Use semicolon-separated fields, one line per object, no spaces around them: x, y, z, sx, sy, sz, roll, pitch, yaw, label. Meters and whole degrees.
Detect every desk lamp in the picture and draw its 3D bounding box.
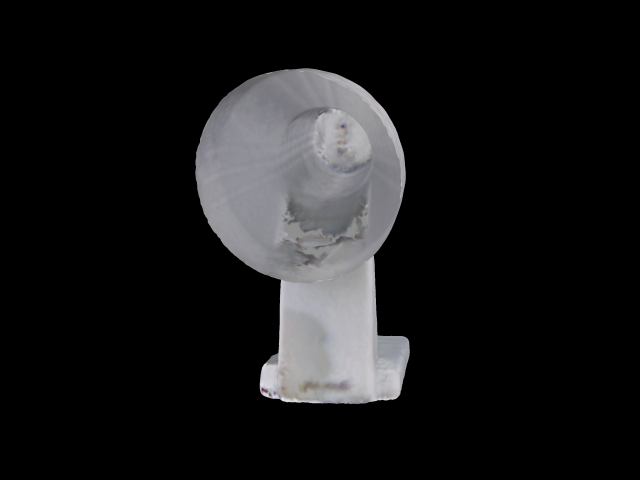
0.004;0.001;0.400;0.117;0.213;0.203;0;2;12;desk lamp
